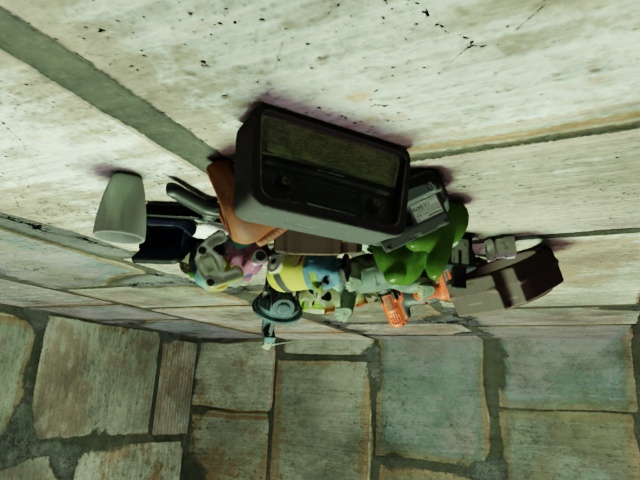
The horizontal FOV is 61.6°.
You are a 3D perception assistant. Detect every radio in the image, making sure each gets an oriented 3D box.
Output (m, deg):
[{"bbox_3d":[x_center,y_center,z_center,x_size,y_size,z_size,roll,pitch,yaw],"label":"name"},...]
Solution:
[{"bbox_3d":[0.005,-0.075,0.698,0.229,0.131,0.073,11,163,-25],"label":"radio"}]

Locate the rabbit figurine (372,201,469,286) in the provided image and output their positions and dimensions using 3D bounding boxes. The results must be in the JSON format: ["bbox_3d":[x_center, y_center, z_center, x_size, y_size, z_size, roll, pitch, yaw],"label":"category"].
[{"bbox_3d":[0.175,-0.005,0.920,0.170,0.121,0.159,-38,-170,24],"label":"rabbit figurine"}]

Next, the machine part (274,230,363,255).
[{"bbox_3d":[-0.002,-0.003,0.998,0.179,0.056,0.179,0,-176,0],"label":"machine part"}]

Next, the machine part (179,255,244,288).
[{"bbox_3d":[-0.262,0.066,1.335,0.079,0.079,0.243,-7,160,32],"label":"machine part"}]

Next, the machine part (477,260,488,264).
[{"bbox_3d":[0.392,0.076,1.324,0.084,0.039,0.138,-19,152,41],"label":"machine part"}]

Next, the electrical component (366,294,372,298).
[{"bbox_3d":[0.108,0.152,1.637,0.102,0.045,0.078,-4,134,15],"label":"electrical component"}]

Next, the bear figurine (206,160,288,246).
[{"bbox_3d":[-0.056,-0.071,0.810,0.196,0.132,0.120,-23,130,-13],"label":"bear figurine"}]

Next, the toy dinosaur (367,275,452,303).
[{"bbox_3d":[0.209,0.125,1.411,0.471,0.105,0.198,11,164,-19],"label":"toy dinosaur"}]

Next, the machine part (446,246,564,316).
[{"bbox_3d":[0.390,0.091,1.145,0.201,0.087,0.201,-21,178,-32],"label":"machine part"}]

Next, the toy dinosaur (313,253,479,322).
[{"bbox_3d":[0.125,0.068,1.198,0.405,0.131,0.192,-8,-153,-3],"label":"toy dinosaur"}]

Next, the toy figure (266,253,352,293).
[{"bbox_3d":[-0.026,0.066,1.087,0.180,0.089,0.082,1,-167,21],"label":"toy figure"}]

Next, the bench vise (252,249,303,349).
[{"bbox_3d":[-0.110,0.150,1.300,0.129,0.240,0.224,3,-153,-23],"label":"bench vise"}]

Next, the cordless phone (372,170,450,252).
[{"bbox_3d":[0.131,-0.050,0.880,0.147,0.088,0.184,-26,-176,5],"label":"cordless phone"}]

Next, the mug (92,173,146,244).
[{"bbox_3d":[-0.325,-0.051,0.893,0.081,0.107,0.109,8,167,-16],"label":"mug"}]

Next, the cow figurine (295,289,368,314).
[{"bbox_3d":[0.027,0.144,1.517,0.195,0.127,0.085,-10,166,-6],"label":"cow figurine"}]

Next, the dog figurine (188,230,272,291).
[{"bbox_3d":[-0.188,0.047,1.150,0.191,0.108,0.219,-30,173,-17],"label":"dog figurine"}]

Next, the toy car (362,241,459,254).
[{"bbox_3d":[0.173,-0.002,1.062,0.202,0.056,0.073,-6,156,23],"label":"toy car"}]

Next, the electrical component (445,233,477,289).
[{"bbox_3d":[0.276,0.044,1.085,0.075,0.119,0.047,3,164,-9],"label":"electrical component"}]

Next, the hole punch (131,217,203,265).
[{"bbox_3d":[-0.317,-0.014,1.084,0.142,0.092,0.116,-2,-159,12],"label":"hole punch"}]
